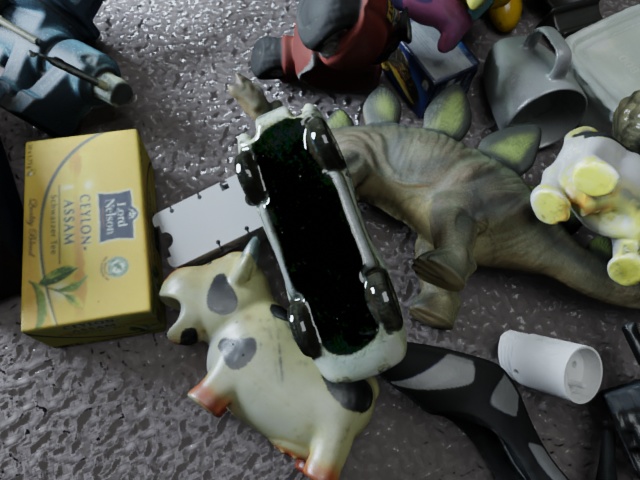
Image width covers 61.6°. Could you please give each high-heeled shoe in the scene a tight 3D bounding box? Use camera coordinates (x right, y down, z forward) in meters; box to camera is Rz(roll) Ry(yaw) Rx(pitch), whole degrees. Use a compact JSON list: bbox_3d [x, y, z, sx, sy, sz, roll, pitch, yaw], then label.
[{"bbox_3d":[0.124,0.174,0.393,0.249,0.086,0.145,22,66,-1],"label":"high-heeled shoe"}]

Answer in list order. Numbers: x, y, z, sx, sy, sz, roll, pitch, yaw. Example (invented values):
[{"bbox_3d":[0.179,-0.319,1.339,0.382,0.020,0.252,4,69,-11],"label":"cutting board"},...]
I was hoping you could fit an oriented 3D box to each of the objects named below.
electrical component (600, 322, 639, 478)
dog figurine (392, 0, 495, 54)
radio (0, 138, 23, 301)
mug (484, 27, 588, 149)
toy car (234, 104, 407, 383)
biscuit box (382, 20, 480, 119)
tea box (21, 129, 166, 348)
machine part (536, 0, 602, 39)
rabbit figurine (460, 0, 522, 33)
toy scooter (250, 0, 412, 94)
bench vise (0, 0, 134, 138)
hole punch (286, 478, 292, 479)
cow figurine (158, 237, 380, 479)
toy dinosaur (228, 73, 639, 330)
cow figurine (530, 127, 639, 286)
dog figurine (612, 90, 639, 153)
[{"bbox_3d":[0.252,0.128,0.423,0.048,0.074,0.119,-24,71,18],"label":"electrical component"},{"bbox_3d":[0.073,-0.282,0.474,0.219,0.191,0.108,37,63,-1],"label":"dog figurine"},{"bbox_3d":[-0.311,-0.066,0.441,0.073,0.131,0.230,-24,71,-16],"label":"radio"},{"bbox_3d":[0.208,-0.163,0.541,0.081,0.109,0.107,-12,55,-4],"label":"mug"},{"bbox_3d":[-0.001,-0.001,0.379,0.073,0.056,0.201,-23,78,11],"label":"toy car"},{"bbox_3d":[0.082,-0.229,0.579,0.059,0.062,0.203,-26,70,-14],"label":"biscuit box"},{"bbox_3d":[-0.190,-0.003,0.457,0.098,0.068,0.169,-10,67,-8],"label":"tea box"},{"bbox_3d":[0.277,-0.288,0.633,0.084,0.039,0.139,-19,71,-6],"label":"machine part"},{"bbox_3d":[0.187,-0.321,0.594,0.162,0.122,0.173,40,36,-3],"label":"rabbit figurine"},{"bbox_3d":[0.025,-0.184,0.513,0.135,0.184,0.075,4,85,-29],"label":"toy scooter"},{"bbox_3d":[-0.240,-0.228,0.513,0.224,0.128,0.240,29,85,28],"label":"bench vise"},{"bbox_3d":[-0.040,0.220,0.351,0.142,0.115,0.092,-31,64,-16],"label":"hole punch"},{"bbox_3d":[-0.043,0.085,0.421,0.195,0.085,0.127,33,66,6],"label":"cow figurine"},{"bbox_3d":[0.127,-0.030,0.476,0.471,0.105,0.198,33,65,4],"label":"toy dinosaur"},{"bbox_3d":[0.256,-0.017,0.425,0.167,0.068,0.098,39,47,0],"label":"cow figurine"},{"bbox_3d":[0.344,-0.047,0.429,0.191,0.121,0.172,-1,51,0],"label":"dog figurine"}]
